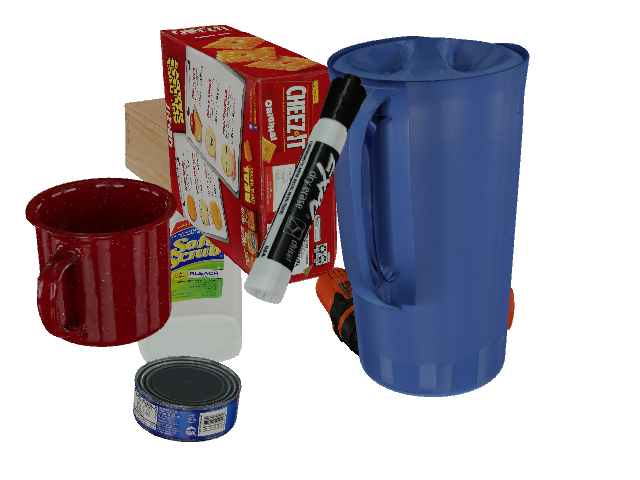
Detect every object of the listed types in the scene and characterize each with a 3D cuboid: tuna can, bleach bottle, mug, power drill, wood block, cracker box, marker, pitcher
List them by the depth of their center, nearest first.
[{"bbox_3d":[-0.005,-0.028,0.512,0.020,0.121,0.020,20,-18,7],"label":"marker"},{"bbox_3d":[-0.140,0.019,0.668,0.093,0.081,0.117,8,26,14],"label":"mug"},{"bbox_3d":[0.070,-0.014,0.742,0.149,0.243,0.145,-8,23,-11],"label":"pitcher"},{"bbox_3d":[-0.108,0.128,0.863,0.086,0.034,0.086,7,20,-3],"label":"tuna can"},{"bbox_3d":[-0.061,-0.078,0.870,0.072,0.164,0.214,-10,23,-24],"label":"cracker box"},{"bbox_3d":[-0.135,0.023,1.112,0.102,0.068,0.251,-6,37,-3],"label":"bleach bottle"},{"bbox_3d":[0.104,0.072,1.119,0.187,0.057,0.184,-7,27,-16],"label":"power drill"},{"bbox_3d":[-0.149,-0.100,1.272,0.090,0.090,0.206,-12,29,-32],"label":"wood block"}]
